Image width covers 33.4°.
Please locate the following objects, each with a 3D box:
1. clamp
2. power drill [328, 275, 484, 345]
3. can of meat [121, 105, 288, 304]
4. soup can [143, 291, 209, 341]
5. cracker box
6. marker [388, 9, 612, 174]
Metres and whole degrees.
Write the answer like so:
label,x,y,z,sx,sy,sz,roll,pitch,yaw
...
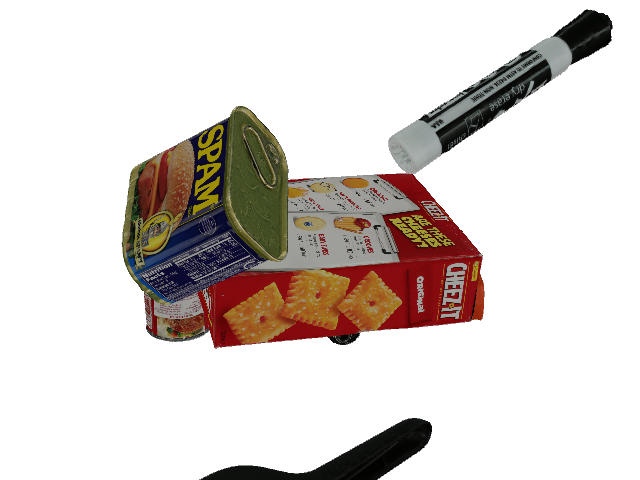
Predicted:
label,x,y,z,sx,sy,sz,roll,pitch,yaw
clamp,-0.014,0.172,0.685,0.210,0.036,0.164,-1,29,5
power drill,0.090,0.059,1.226,0.187,0.057,0.184,-1,28,-1
can of meat,-0.069,-0.020,0.641,0.084,0.102,0.057,-24,-47,24
soup can,-0.148,0.043,1.097,0.068,0.102,0.068,0,22,0
cracker box,0.001,0.012,0.882,0.213,0.072,0.164,-4,28,-15
marker,0.082,-0.068,0.471,0.121,0.020,0.020,-34,11,-16
